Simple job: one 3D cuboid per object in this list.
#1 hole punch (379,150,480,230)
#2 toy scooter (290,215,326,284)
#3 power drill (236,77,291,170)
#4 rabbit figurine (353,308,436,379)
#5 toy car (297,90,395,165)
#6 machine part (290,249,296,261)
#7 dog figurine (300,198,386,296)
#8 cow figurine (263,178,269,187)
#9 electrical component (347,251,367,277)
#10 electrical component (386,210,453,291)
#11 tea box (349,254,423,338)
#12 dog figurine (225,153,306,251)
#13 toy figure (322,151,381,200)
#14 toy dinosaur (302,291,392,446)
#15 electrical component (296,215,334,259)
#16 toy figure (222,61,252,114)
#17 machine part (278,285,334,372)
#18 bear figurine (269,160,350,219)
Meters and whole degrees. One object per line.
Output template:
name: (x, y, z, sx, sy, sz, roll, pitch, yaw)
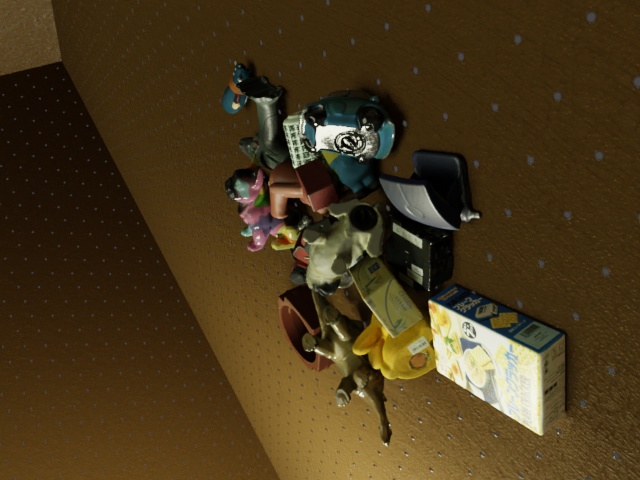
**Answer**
hole punch: (0.164, -0.068, 0.828, 0.142, 0.092, 0.115, 16, 131, 53)
toy scooter: (-0.013, 0.005, 1.211, 0.075, 0.135, 0.183, 26, 135, -9)
power drill: (-0.135, -0.258, 1.222, 0.232, 0.086, 0.207, 38, 140, 41)
rabbit figurine: (0.149, 0.184, 1.035, 0.121, 0.162, 0.173, 41, -166, -34)
toy car: (0.046, -0.198, 0.900, 0.109, 0.162, 0.103, 92, -173, -55)
machine part: (-0.024, 0.042, 1.331, 0.139, 0.039, 0.084, 18, 134, 54)
dog figurine: (0.044, 0.016, 1.001, 0.121, 0.172, 0.190, 59, 168, 14)
cow figurine: (-0.149, -0.128, 1.375, 0.167, 0.068, 0.098, 45, 143, 28)
electrical component: (0.091, 0.057, 1.107, 0.075, 0.048, 0.119, 11, 134, 55)
electrical component: (0.170, 0.022, 0.928, 0.115, 0.058, 0.134, 40, 145, 44)
tea box: (0.116, 0.093, 0.983, 0.098, 0.068, 0.170, 52, -177, -17)
dog figurine: (-0.121, -0.087, 1.244, 0.109, 0.192, 0.219, -112, 21, -53)
toy figure: (0.042, -0.156, 0.981, 0.180, 0.082, 0.089, 58, 157, 5)
toy dinosaur: (0.054, 0.225, 1.175, 0.198, 0.105, 0.472, 34, -156, -51)
electrical component: (-0.002, -0.005, 1.086, 0.078, 0.045, 0.102, -21, 80, 21)
toy figure: (-0.193, -0.359, 1.265, 0.064, 0.058, 0.154, 55, 148, 6)
machine part: (-0.027, 0.236, 1.454, 0.202, 0.087, 0.200, 47, 149, 35)
bear figurine: (-0.018, -0.094, 1.114, 0.196, 0.120, 0.131, 30, 142, 42)
